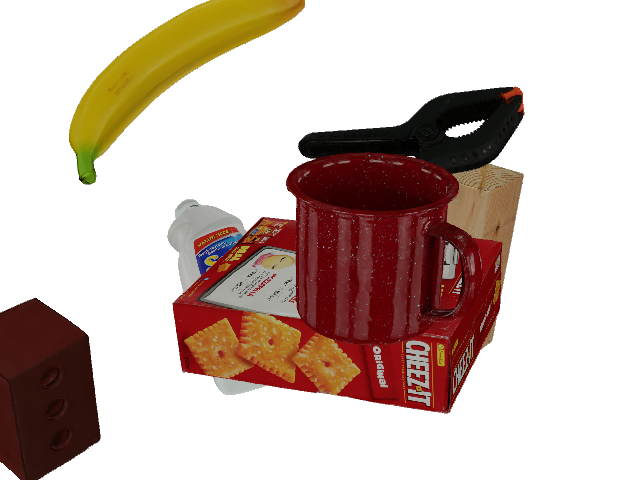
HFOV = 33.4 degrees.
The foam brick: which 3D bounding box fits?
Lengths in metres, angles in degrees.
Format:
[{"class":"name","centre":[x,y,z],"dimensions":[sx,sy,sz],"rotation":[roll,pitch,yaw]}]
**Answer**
[{"class":"foam brick","centre":[-0.159,0.082,0.587],"dimensions":[0.051,0.078,0.052],"rotation":[28,42,35]}]

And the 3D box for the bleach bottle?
[{"class":"bleach bottle","centre":[-0.098,0.039,1.050],"dimensions":[0.102,0.068,0.251],"rotation":[-16,40,-19]}]

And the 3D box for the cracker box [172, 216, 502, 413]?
[{"class":"cracker box","centre":[0.019,0.052,0.829],"dimensions":[0.214,0.072,0.164],"rotation":[6,27,21]}]

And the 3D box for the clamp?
[{"class":"clamp","centre":[0.101,-0.079,0.981],"dimensions":[0.210,0.036,0.165],"rotation":[-22,47,-5]}]

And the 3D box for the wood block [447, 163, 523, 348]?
[{"class":"wood block","centre":[0.151,0.020,1.184],"dimensions":[0.090,0.206,0.090],"rotation":[20,26,29]}]

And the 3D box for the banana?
[{"class":"banana","centre":[-0.098,-0.113,0.708],"dimensions":[0.070,0.197,0.037],"rotation":[38,-17,26]}]

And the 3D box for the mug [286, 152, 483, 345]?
[{"class":"mug","centre":[0.037,0.008,0.581],"dimensions":[0.117,0.081,0.093],"rotation":[18,29,34]}]
